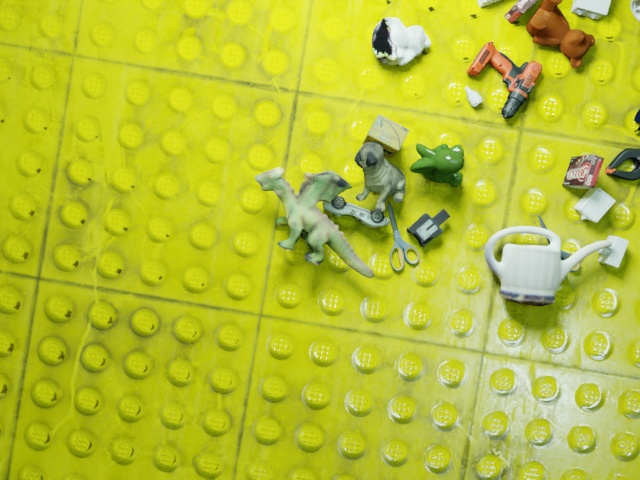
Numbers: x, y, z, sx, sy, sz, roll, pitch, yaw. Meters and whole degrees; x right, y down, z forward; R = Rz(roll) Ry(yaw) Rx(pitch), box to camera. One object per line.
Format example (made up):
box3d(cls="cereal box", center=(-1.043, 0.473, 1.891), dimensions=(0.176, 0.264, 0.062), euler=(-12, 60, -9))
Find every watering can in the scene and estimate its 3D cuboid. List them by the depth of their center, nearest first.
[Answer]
box3d(cls="watering can", center=(0.639, 0.078, 1.457), dimensions=(0.348, 0.104, 0.224), euler=(6, 92, 5))

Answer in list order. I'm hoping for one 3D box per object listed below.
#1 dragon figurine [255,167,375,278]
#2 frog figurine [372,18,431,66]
box3d(cls="dragon figurine", center=(0.004, -0.071, 1.413), dimensions=(0.410, 0.124, 0.238), euler=(24, 118, 1))
box3d(cls="frog figurine", center=(0.231, -0.570, 1.473), dimensions=(0.161, 0.121, 0.138), euler=(-22, 82, -35))
